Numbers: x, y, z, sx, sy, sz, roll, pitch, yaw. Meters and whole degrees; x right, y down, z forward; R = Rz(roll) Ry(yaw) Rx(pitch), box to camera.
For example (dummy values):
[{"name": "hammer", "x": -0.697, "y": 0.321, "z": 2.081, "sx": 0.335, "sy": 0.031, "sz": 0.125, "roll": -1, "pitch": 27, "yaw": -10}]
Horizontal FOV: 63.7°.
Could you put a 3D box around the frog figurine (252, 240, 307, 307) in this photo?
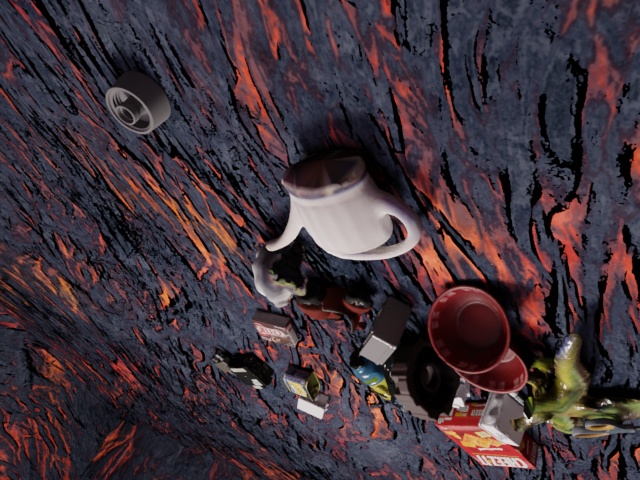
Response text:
[{"name": "frog figurine", "x": -0.099, "y": 0.076, "z": 1.115, "sx": 0.157, "sy": 0.124, "sz": 0.138, "roll": -29, "pitch": 83, "yaw": 59}]

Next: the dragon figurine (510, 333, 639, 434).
[{"name": "dragon figurine", "x": 0.515, "y": 0.297, "z": 1.007, "sx": 0.243, "sy": 0.125, "sz": 0.400, "roll": 7, "pitch": 144, "yaw": 0}]

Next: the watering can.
[{"name": "watering can", "x": 0.003, "y": -0.045, "z": 0.900, "sx": 0.347, "sy": 0.106, "sz": 0.220, "roll": -1, "pitch": 134, "yaw": 33}]
